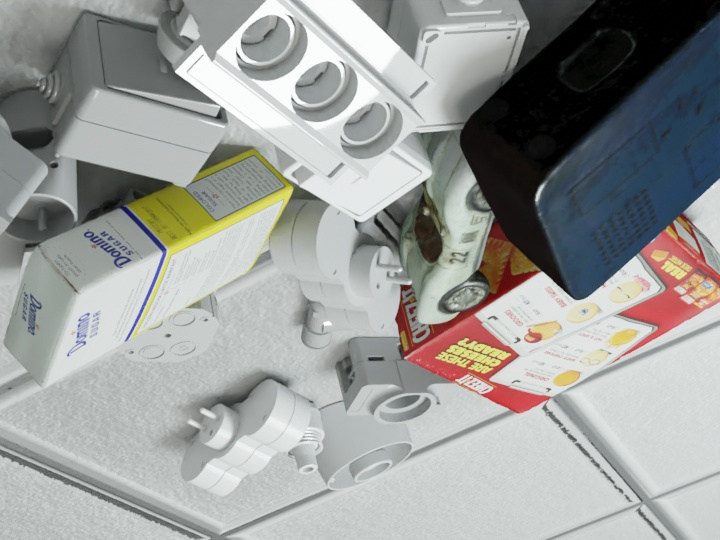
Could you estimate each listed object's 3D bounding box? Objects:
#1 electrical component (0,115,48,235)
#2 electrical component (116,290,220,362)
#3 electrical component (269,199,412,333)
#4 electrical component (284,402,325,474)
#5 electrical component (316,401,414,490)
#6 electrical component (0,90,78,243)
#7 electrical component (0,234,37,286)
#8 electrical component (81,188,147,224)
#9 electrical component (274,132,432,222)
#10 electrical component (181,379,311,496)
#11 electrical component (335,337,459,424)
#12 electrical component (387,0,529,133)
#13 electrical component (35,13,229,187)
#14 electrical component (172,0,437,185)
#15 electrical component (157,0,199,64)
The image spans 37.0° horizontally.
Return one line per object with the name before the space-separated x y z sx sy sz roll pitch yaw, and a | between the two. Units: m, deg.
electrical component | -0.260 -0.065 0.520 0.186 0.060 0.105 38 124 -17
electrical component | -0.139 0.026 0.761 0.080 0.051 0.080 -10 145 -7
electrical component | 0.000 0.000 0.751 0.074 0.052 0.138 6 155 28
electrical component | -0.052 0.150 0.959 0.043 0.062 0.043 -11 145 -8
electrical component | -0.001 0.163 1.017 0.099 0.064 0.099 -22 154 -11
electrical component | -0.199 -0.055 0.601 0.079 0.077 0.043 -11 146 -1
electrical component | -0.213 -0.029 0.661 0.077 0.047 0.065 -9 147 -33
electrical component | -0.157 -0.025 0.691 0.048 0.048 0.062 18 124 -38
electrical component | -0.001 -0.073 0.666 0.062 0.061 0.096 -33 142 24
electrical component | -0.114 0.139 0.929 0.074 0.052 0.138 32 126 -28
electrical component | 0.032 0.094 0.919 0.089 0.055 0.050 2 142 -23
electrical component | 0.051 -0.131 0.605 0.062 0.061 0.096 -6 145 -14
electrical component | -0.126 -0.096 0.586 0.096 0.061 0.061 12 137 -34
electrical component | -0.029 -0.105 0.539 0.079 0.063 0.121 -43 139 13
electrical component | -0.077 -0.135 0.565 0.066 0.048 0.055 10 130 -32
